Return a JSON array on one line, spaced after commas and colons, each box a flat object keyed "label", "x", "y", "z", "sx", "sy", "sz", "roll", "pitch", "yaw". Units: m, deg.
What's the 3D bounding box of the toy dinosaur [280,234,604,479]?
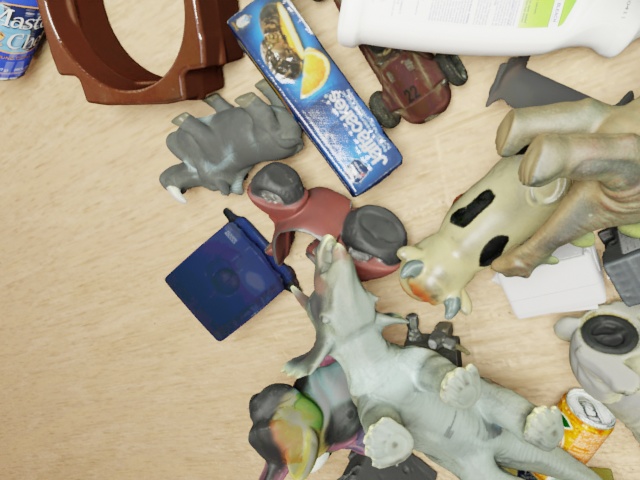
[{"label": "toy dinosaur", "x": 0.119, "y": 0.165, "z": 0.532, "sx": 0.404, "sy": 0.192, "sz": 0.131, "roll": 39, "pitch": 87, "yaw": -20}]

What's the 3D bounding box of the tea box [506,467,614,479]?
[{"label": "tea box", "x": 0.260, "y": 0.324, "z": 0.634, "sx": 0.170, "sy": 0.068, "sz": 0.098, "roll": -11, "pitch": 110, "yaw": 30}]

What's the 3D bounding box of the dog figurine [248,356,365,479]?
[{"label": "dog figurine", "x": 0.018, "y": 0.211, "z": 0.602, "sx": 0.191, "sy": 0.219, "sz": 0.108, "roll": 49, "pitch": 127, "yaw": -3}]

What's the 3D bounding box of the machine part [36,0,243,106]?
[{"label": "machine part", "x": -0.187, "y": -0.245, "z": 0.551, "sx": 0.202, "sy": 0.087, "sz": 0.200, "roll": 5, "pitch": 116, "yaw": 24}]

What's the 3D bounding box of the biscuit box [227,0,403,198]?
[{"label": "biscuit box", "x": -0.002, "y": -0.136, "z": 0.514, "sx": 0.059, "sy": 0.063, "sz": 0.202, "roll": -37, "pitch": 92, "yaw": 2}]

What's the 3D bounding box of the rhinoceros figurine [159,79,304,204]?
[{"label": "rhinoceros figurine", "x": -0.104, "y": -0.103, "z": 0.596, "sx": 0.190, "sy": 0.073, "sz": 0.112, "roll": -17, "pitch": 117, "yaw": 28}]

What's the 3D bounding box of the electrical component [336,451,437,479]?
[{"label": "electrical component", "x": 0.091, "y": 0.322, "z": 0.684, "sx": 0.134, "sy": 0.115, "sz": 0.058, "roll": 39, "pitch": 128, "yaw": 2}]

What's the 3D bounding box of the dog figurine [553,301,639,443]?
[{"label": "dog figurine", "x": 0.315, "y": 0.162, "z": 0.521, "sx": 0.173, "sy": 0.121, "sz": 0.190, "roll": 35, "pitch": 151, "yaw": 46}]

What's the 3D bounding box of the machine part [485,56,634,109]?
[{"label": "machine part", "x": 0.211, "y": -0.108, "z": 0.446, "sx": 0.139, "sy": 0.084, "sz": 0.039, "roll": 31, "pitch": 149, "yaw": 18}]

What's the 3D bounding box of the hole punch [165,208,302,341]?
[{"label": "hole punch", "x": -0.110, "y": 0.047, "z": 0.660, "sx": 0.116, "sy": 0.092, "sz": 0.142, "roll": -39, "pitch": 91, "yaw": 30}]

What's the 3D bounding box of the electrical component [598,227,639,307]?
[{"label": "electrical component", "x": 0.279, "y": 0.021, "z": 0.445, "sx": 0.075, "sy": 0.119, "sz": 0.047, "roll": -28, "pitch": 101, "yaw": 35}]

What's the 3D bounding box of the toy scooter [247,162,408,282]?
[{"label": "toy scooter", "x": -0.001, "y": -0.002, "z": 0.589, "sx": 0.184, "sy": 0.075, "sz": 0.135, "roll": 27, "pitch": 142, "yaw": -1}]

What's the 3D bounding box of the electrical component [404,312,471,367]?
[{"label": "electrical component", "x": 0.134, "y": 0.137, "z": 0.614, "sx": 0.078, "sy": 0.045, "sz": 0.102, "roll": 6, "pitch": 116, "yaw": 20}]

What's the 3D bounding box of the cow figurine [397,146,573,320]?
[{"label": "cow figurine", "x": 0.148, "y": -0.007, "z": 0.488, "sx": 0.085, "sy": 0.127, "sz": 0.195, "roll": 45, "pitch": 122, "yaw": 2}]

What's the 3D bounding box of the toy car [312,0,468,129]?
[{"label": "toy car", "x": 0.052, "y": -0.196, "z": 0.485, "sx": 0.089, "sy": 0.053, "sz": 0.202, "roll": -25, "pitch": 103, "yaw": 35}]

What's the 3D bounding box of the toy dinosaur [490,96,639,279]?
[{"label": "toy dinosaur", "x": 0.263, "y": -0.122, "z": 0.302, "sx": 0.198, "sy": 0.105, "sz": 0.471, "roll": 20, "pitch": 129, "yaw": -15}]
